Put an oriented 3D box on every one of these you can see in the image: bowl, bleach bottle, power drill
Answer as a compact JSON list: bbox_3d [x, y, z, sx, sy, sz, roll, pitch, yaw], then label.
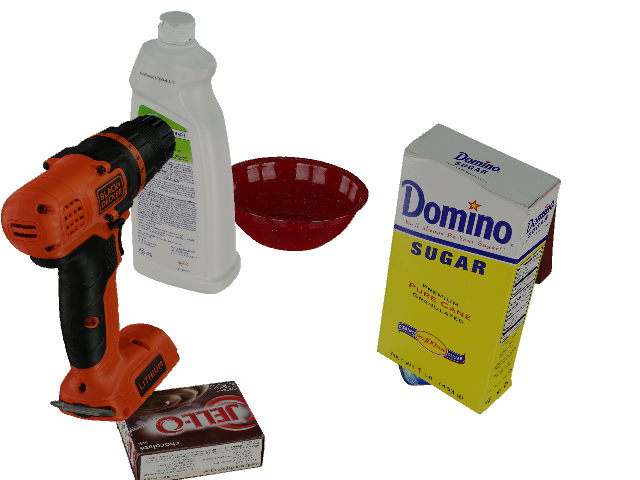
[{"bbox_3d":[-0.032,-0.034,1.136,0.162,0.055,0.162,4,28,-3],"label":"bowl"},{"bbox_3d":[-0.120,-0.078,0.949,0.103,0.251,0.068,14,34,15],"label":"bleach bottle"},{"bbox_3d":[-0.147,0.017,0.756,0.057,0.188,0.184,4,26,22],"label":"power drill"}]

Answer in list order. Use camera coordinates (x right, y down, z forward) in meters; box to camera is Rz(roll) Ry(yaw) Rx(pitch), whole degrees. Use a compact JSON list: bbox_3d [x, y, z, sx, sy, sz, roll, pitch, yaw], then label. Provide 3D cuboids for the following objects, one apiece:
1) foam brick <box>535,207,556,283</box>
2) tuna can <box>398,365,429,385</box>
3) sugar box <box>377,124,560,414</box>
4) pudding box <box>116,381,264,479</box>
[{"bbox_3d":[0.175,-0.007,0.933,0.053,0.078,0.051,7,16,22],"label":"foam brick"},{"bbox_3d":[0.118,0.127,1.253,0.034,0.086,0.086,-5,-2,24],"label":"tuna can"},{"bbox_3d":[0.091,0.022,0.696,0.093,0.176,0.048,29,46,29],"label":"sugar box"},{"bbox_3d":[-0.114,0.165,0.926,0.113,0.039,0.090,-7,26,-20],"label":"pudding box"}]
